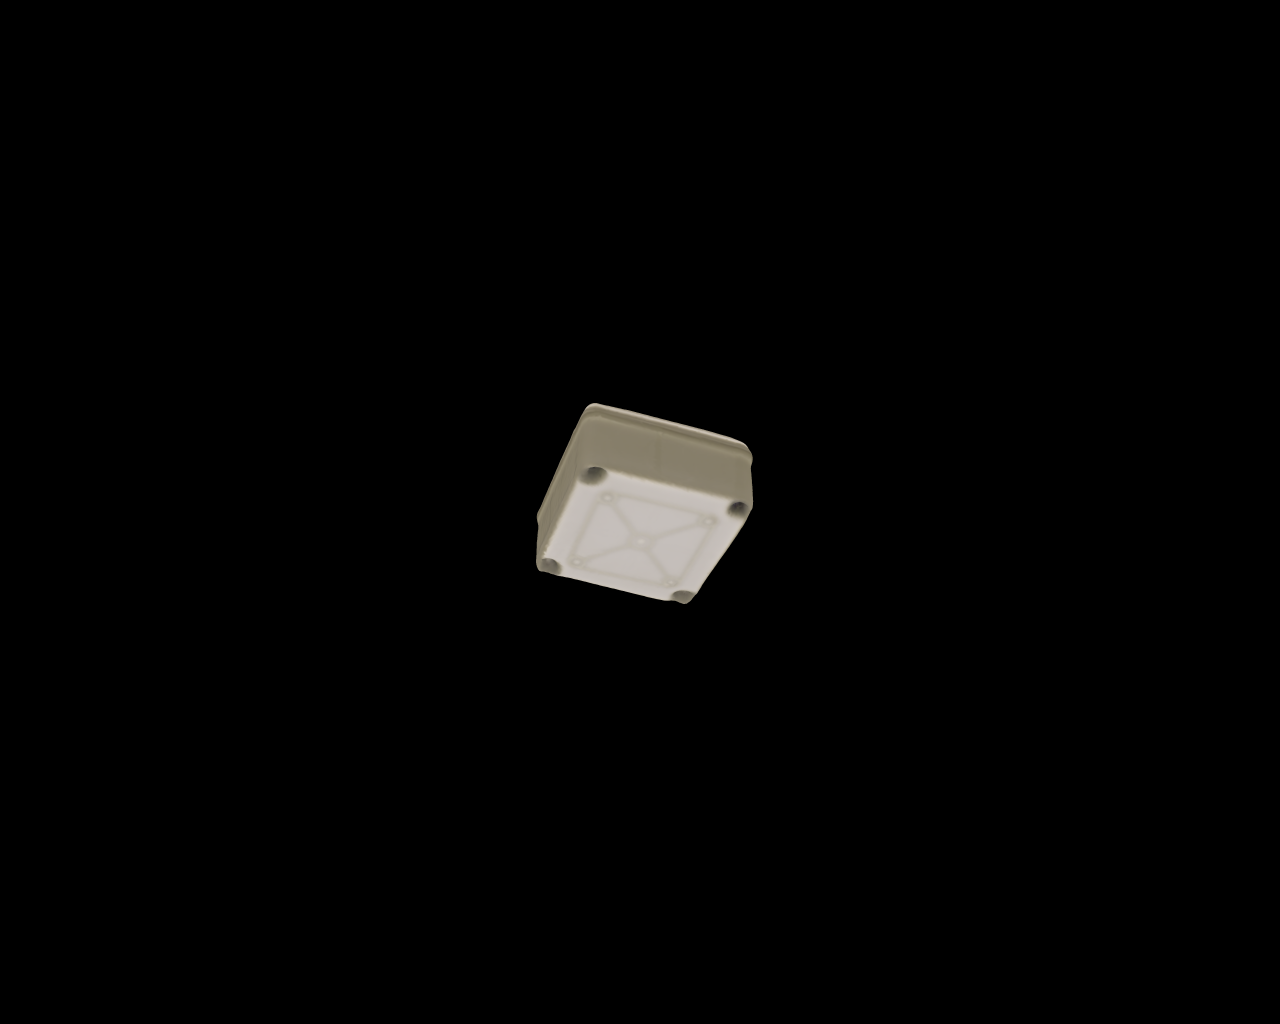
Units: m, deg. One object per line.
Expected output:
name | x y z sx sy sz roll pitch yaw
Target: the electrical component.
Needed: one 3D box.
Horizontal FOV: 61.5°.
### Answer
electrical component | 0.001 -0.003 0.650 0.109 0.056 0.108 14 -43 -15
